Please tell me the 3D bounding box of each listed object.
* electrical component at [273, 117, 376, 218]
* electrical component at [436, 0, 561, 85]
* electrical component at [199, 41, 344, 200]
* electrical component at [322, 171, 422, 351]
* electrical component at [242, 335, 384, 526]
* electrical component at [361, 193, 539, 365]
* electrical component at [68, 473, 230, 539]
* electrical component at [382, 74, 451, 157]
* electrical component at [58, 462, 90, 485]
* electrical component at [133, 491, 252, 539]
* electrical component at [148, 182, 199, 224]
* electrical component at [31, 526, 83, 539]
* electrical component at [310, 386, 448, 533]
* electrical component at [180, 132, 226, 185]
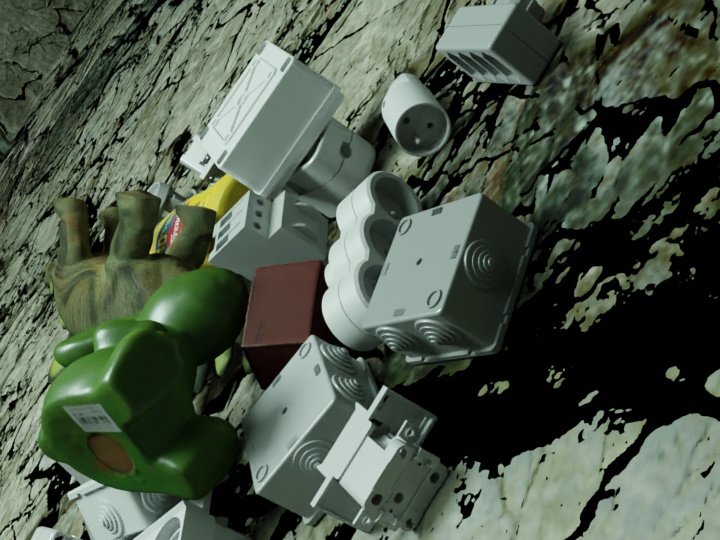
[{"bbox_3d":[-0.033,-0.083,0.908,0.095,0.059,0.053,-20,44,52],"label":"electrical component"},{"bbox_3d":[0.108,-0.178,0.776,0.075,0.047,0.083,-59,25,-3],"label":"electrical component"},{"bbox_3d":[-0.076,-0.126,0.894,0.108,0.056,0.108,-55,25,6],"label":"electrical component"},{"bbox_3d":[0.000,0.000,0.760,0.074,0.052,0.138,-40,30,39],"label":"electrical component"},{"bbox_3d":[-0.032,0.102,0.705,0.099,0.048,0.099,-51,26,13],"label":"electrical component"},{"bbox_3d":[0.053,0.006,0.662,0.100,0.048,0.099,-15,48,55],"label":"electrical component"},{"bbox_3d":[-0.159,0.164,0.819,0.100,0.048,0.100,-26,-2,-44],"label":"electrical component"},{"bbox_3d":[0.040,-0.124,0.841,0.043,0.043,0.081,-50,26,16],"label":"electrical component"},{"bbox_3d":[-0.207,0.154,0.894,0.062,0.096,0.061,4,45,32],"label":"electrical component"},{"bbox_3d":[-0.132,0.215,0.740,0.121,0.063,0.078,-41,30,32],"label":"electrical component"},{"bbox_3d":[-0.219,-0.064,1.225,0.078,0.057,0.058,-55,25,4],"label":"electrical component"},{"bbox_3d":[-0.260,0.272,0.906,0.061,0.062,0.096,-13,50,56],"label":"electrical component"},{"bbox_3d":[0.014,0.114,0.617,0.081,0.042,0.064,-59,29,-2],"label":"electrical component"},{"bbox_3d":[-0.151,-0.110,1.132,0.042,0.064,0.081,-58,-16,-1],"label":"electrical component"}]
